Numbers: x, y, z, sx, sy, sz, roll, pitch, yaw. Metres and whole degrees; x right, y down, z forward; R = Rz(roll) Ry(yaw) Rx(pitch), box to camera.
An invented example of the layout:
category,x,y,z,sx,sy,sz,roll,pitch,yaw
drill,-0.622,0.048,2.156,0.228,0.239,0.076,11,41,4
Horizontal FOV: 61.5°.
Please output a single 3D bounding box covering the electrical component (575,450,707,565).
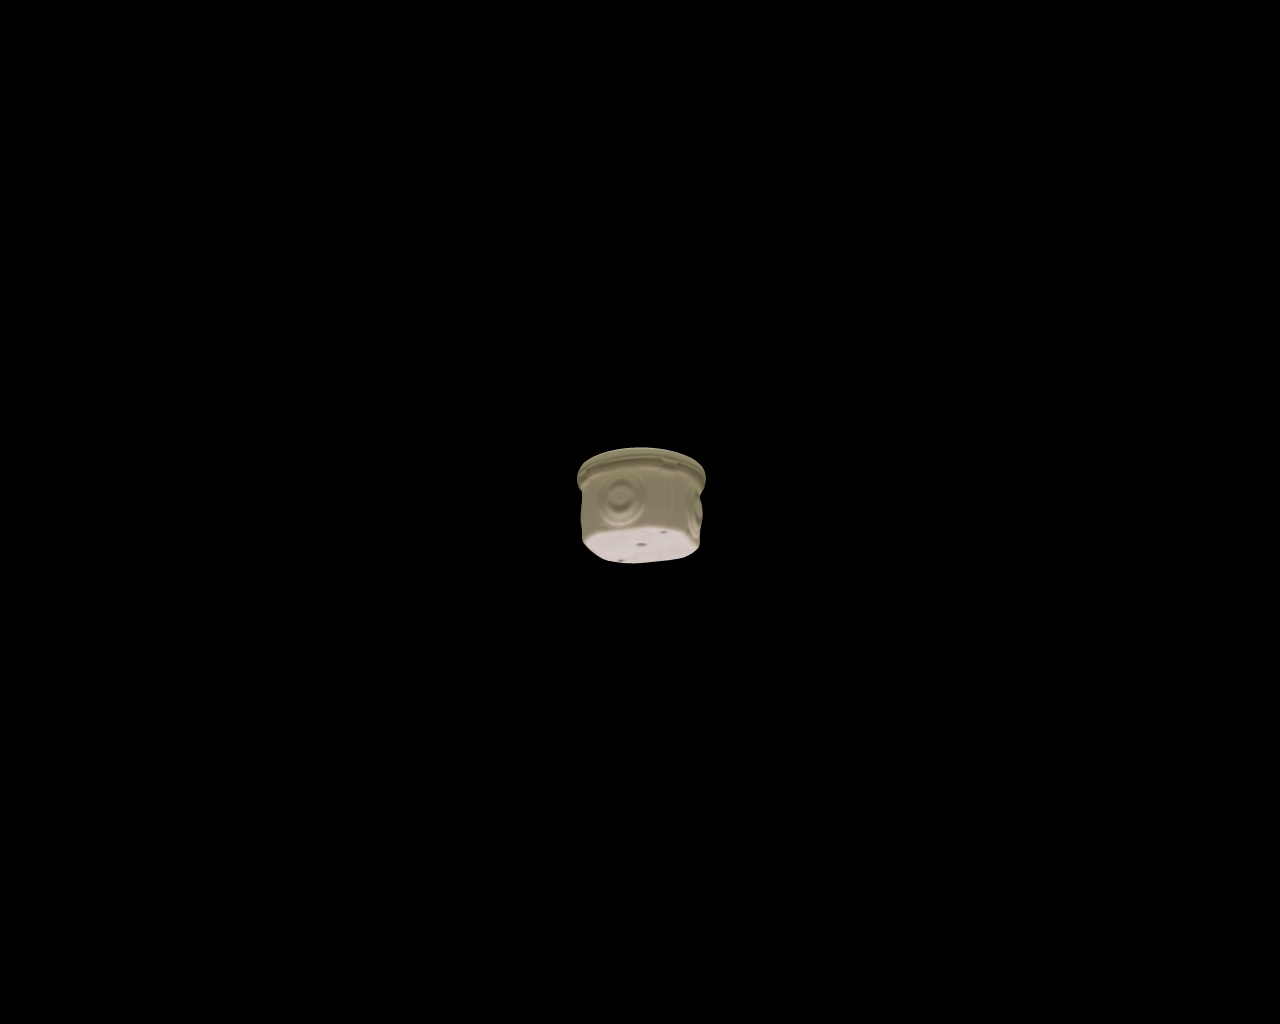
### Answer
category,x,y,z,sx,sy,sz,roll,pitch,yaw
electrical component,0.001,-0.003,0.650,0.080,0.051,0.080,0,-20,0
